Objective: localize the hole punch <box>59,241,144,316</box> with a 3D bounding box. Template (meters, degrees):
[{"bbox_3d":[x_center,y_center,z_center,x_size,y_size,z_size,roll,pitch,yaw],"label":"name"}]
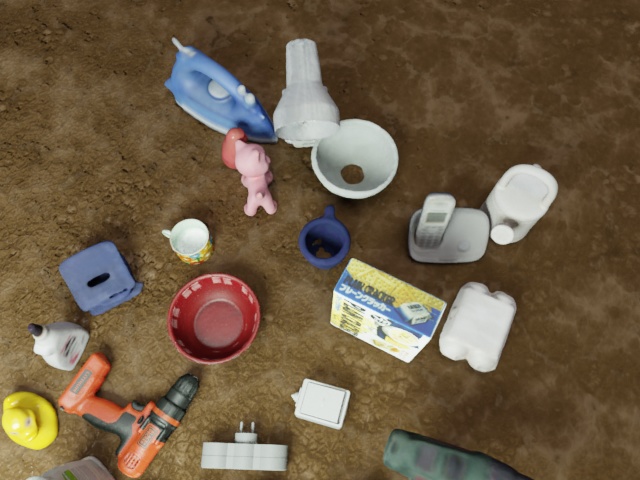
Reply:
[{"bbox_3d":[-0.386,0.068,1.014,0.109,0.091,0.101,-29,72,-11],"label":"hole punch"}]

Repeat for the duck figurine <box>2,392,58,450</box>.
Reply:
[{"bbox_3d":[-0.483,0.291,0.929,0.077,0.086,0.104,-40,74,-15],"label":"duck figurine"}]

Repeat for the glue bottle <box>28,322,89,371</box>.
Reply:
[{"bbox_3d":[-0.433,0.163,0.933,0.037,0.173,0.078,14,69,5],"label":"glue bottle"}]

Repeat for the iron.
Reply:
[{"bbox_3d":[-0.189,-0.297,1.131,0.258,0.141,0.119,34,72,12],"label":"iron"}]

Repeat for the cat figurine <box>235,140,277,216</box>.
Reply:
[{"bbox_3d":[-0.122,-0.124,1.078,0.067,0.118,0.128,-11,69,-5],"label":"cat figurine"}]

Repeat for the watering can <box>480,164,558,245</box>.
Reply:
[{"bbox_3d":[0.356,-0.067,1.023,0.101,0.194,0.173,9,69,3],"label":"watering can"}]

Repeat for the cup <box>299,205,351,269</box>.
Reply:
[{"bbox_3d":[0.010,0.004,1.043,0.091,0.095,0.118,8,69,2],"label":"cup"}]

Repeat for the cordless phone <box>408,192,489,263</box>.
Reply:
[{"bbox_3d":[0.234,-0.029,1.011,0.147,0.185,0.094,-2,69,-1],"label":"cordless phone"}]

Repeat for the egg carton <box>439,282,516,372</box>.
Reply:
[{"bbox_3d":[0.276,0.150,1.004,0.107,0.069,0.150,23,70,8],"label":"egg carton"}]

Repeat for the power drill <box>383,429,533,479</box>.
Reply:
[{"bbox_3d":[0.203,0.346,0.853,0.229,0.208,0.076,17,70,6],"label":"power drill"}]

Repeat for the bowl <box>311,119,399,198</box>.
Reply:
[{"bbox_3d":[0.066,-0.146,1.113,0.167,0.075,0.167,0,69,-1],"label":"bowl"}]

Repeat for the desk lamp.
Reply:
[{"bbox_3d":[-0.029,-0.258,1.080,0.118,0.213,0.203,-5,69,-2],"label":"desk lamp"}]

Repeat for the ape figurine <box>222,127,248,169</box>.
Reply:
[{"bbox_3d":[-0.159,-0.185,1.115,0.076,0.092,0.077,-29,72,-11],"label":"ape figurine"}]
